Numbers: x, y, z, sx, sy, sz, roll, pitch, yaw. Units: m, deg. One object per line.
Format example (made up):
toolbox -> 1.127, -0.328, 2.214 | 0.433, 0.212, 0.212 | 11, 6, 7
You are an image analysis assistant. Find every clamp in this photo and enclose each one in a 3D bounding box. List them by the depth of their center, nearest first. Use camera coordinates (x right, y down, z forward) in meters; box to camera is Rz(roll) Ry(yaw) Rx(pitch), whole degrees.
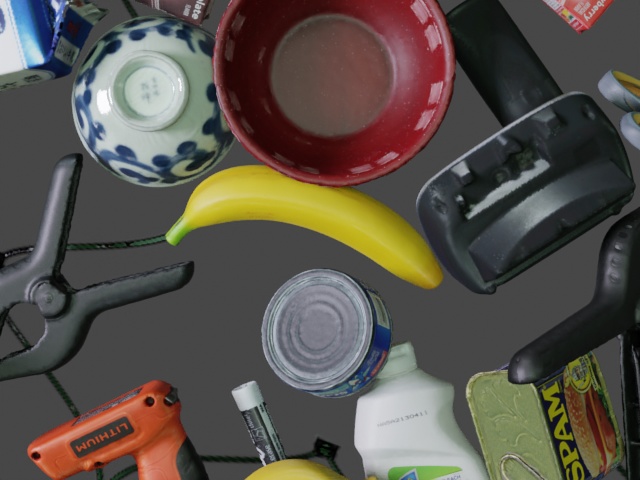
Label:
clamp -> 0.213, 0.061, 0.713 | 0.164, 0.036, 0.209 | 50, 59, -26
clamp -> -0.172, 0.040, 0.736 | 0.120, 0.039, 0.171 | 36, 96, 4

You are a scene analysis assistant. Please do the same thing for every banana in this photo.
banana -> -0.006, -0.014, 0.740 | 0.198, 0.037, 0.070 | 11, 127, 1

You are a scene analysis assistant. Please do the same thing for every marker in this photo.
marker -> -0.030, 0.158, 0.750 | 0.020, 0.020, 0.121 | -23, 92, -1

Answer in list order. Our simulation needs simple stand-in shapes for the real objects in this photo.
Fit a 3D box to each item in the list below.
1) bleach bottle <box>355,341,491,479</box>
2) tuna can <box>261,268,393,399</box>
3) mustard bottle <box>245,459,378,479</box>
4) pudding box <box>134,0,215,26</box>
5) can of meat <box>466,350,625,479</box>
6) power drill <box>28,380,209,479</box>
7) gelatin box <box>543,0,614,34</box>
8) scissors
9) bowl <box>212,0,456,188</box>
bleach bottle -> 0.090, 0.191, 0.733 | 0.102, 0.068, 0.251 | -16, 89, -2
tuna can -> 0.004, 0.063, 0.724 | 0.086, 0.033, 0.086 | -7, 73, 24
mustard bottle -> -0.029, 0.193, 0.682 | 0.191, 0.058, 0.096 | -16, 92, -6
pudding box -> -0.101, -0.213, 0.716 | 0.090, 0.039, 0.114 | 21, 114, -1
can of meat -> 0.154, 0.125, 0.717 | 0.083, 0.058, 0.102 | -18, 92, -44
power drill -> -0.124, 0.206, 0.731 | 0.184, 0.057, 0.187 | -27, 94, -5
gelatin box -> 0.187, -0.202, 0.745 | 0.073, 0.030, 0.089 | 42, 90, -2
scissors -> 0.277, -0.052, 0.729 | 0.202, 0.096, 0.016 | 32, 126, 0
bowl -> 0.009, -0.116, 0.729 | 0.162, 0.055, 0.162 | 0, 91, -2
